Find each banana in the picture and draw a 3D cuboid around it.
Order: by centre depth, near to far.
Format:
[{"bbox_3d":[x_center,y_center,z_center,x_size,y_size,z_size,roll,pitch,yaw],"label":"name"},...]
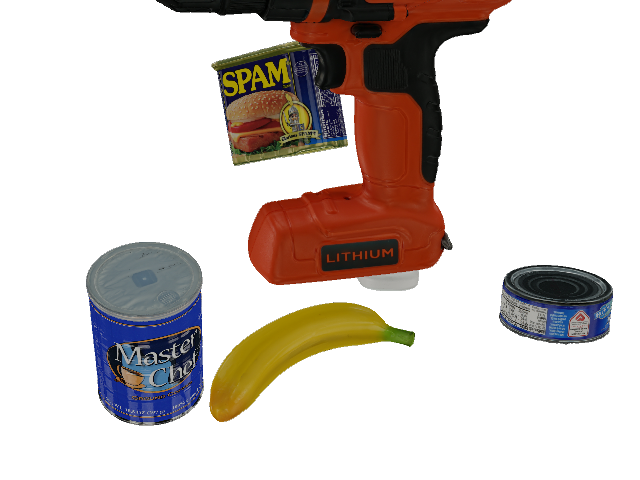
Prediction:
[{"bbox_3d":[-0.018,0.083,0.810,0.197,0.037,0.070,-19,27,-38],"label":"banana"}]

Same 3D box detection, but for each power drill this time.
[{"bbox_3d":[0.004,-0.070,0.529,0.184,0.188,0.057,-4,33,-14],"label":"power drill"}]

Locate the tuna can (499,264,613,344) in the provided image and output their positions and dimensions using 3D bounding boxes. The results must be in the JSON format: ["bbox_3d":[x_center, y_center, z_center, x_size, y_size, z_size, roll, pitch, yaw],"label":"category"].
[{"bbox_3d":[0.184,0.048,0.834,0.086,0.034,0.086,1,19,-1],"label":"tuna can"}]

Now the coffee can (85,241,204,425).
[{"bbox_3d":[-0.160,0.087,0.991,0.103,0.140,0.103,2,39,-2],"label":"coffee can"}]

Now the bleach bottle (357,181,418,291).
[{"bbox_3d":[0.077,-0.079,1.109,0.068,0.251,0.102,1,27,-8],"label":"bleach bottle"}]

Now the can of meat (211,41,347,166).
[{"bbox_3d":[-0.031,-0.108,0.842,0.102,0.084,0.057,-6,5,38],"label":"can of meat"}]
